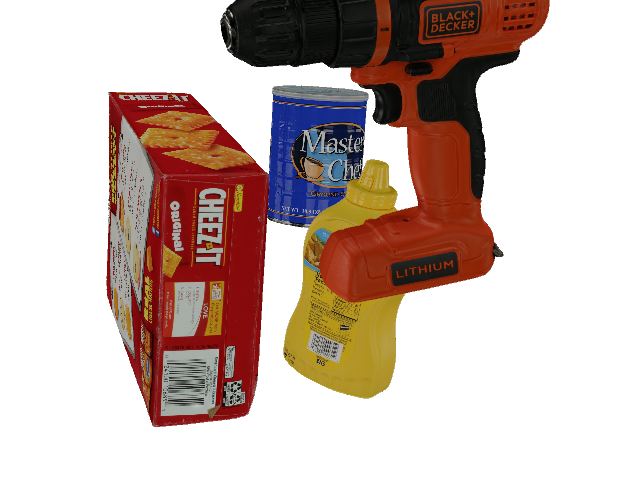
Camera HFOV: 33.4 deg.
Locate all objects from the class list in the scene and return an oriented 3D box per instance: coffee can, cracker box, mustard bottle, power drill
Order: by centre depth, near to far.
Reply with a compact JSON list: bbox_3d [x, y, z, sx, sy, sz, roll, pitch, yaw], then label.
[{"bbox_3d":[0.037,-0.060,0.598,0.184,0.188,0.057,-9,30,-17],"label":"power drill"},{"bbox_3d":[-0.097,0.001,0.723,0.072,0.164,0.214,-2,21,-18],"label":"cracker box"},{"bbox_3d":[0.028,0.027,0.879,0.096,0.192,0.058,23,23,31],"label":"mustard bottle"},{"bbox_3d":[-0.004,-0.092,1.147,0.103,0.140,0.103,4,12,-1],"label":"coffee can"}]
